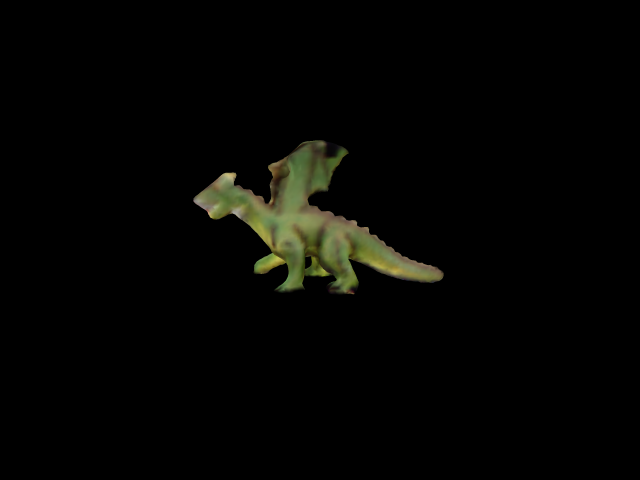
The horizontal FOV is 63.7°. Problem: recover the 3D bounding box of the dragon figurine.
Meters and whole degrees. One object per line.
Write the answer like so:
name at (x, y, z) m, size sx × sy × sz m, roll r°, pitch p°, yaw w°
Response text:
dragon figurine at (0.003, -0.043, 0.850) m, size 0.410 × 0.241 × 0.123 m, roll -1°, pitch 8°, yaw -5°
